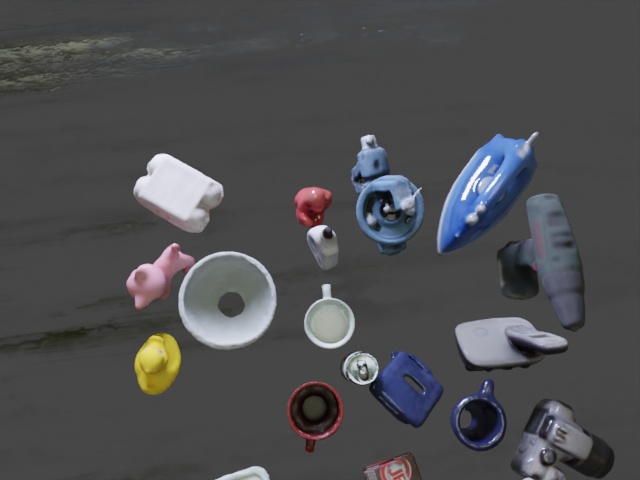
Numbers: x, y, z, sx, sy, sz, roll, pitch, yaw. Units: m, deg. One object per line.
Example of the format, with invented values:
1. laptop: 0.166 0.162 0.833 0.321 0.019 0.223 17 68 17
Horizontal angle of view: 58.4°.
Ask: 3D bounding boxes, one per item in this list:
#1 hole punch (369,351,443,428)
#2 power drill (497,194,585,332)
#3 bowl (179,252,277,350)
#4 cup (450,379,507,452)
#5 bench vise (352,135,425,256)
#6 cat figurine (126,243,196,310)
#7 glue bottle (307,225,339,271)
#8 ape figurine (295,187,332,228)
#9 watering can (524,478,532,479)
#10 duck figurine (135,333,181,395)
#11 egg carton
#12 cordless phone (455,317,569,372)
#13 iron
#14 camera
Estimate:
1. hole punch: 0.150 0.253 0.984 0.108 0.091 0.101 42 79 5
2. power drill: 0.379 0.046 0.981 0.075 0.208 0.230 -3 79 -4
3. bowl: -0.158 0.108 1.000 0.167 0.074 0.167 1 79 -4
4. cup: 0.263 0.295 0.981 0.091 0.095 0.118 19 78 0
5. bench vise: 0.104 -0.085 0.983 0.121 0.219 0.207 -32 82 -9
6. cat figurine: -0.279 0.058 0.980 0.067 0.117 0.128 37 79 4
7. glue bottle: 0.009 0.004 0.982 0.037 0.173 0.078 -23 81 -8
8. ape figurine: -0.011 -0.066 1.036 0.078 0.092 0.076 -31 82 -9
9. watering can: 0.383 0.463 0.905 0.173 0.194 0.101 37 79 4
10. duck figurine: -0.279 0.209 0.966 0.077 0.086 0.104 8 78 -2
11. egg carton: -0.255 -0.083 1.034 0.150 0.069 0.107 28 78 2
12. cordless phone: 0.318 0.175 0.963 0.147 0.185 0.094 -8 79 -5
13. iron: 0.306 -0.084 1.037 0.118 0.141 0.258 36 79 4
14. camera: 0.422 0.364 0.975 0.137 0.101 0.143 29 78 2
